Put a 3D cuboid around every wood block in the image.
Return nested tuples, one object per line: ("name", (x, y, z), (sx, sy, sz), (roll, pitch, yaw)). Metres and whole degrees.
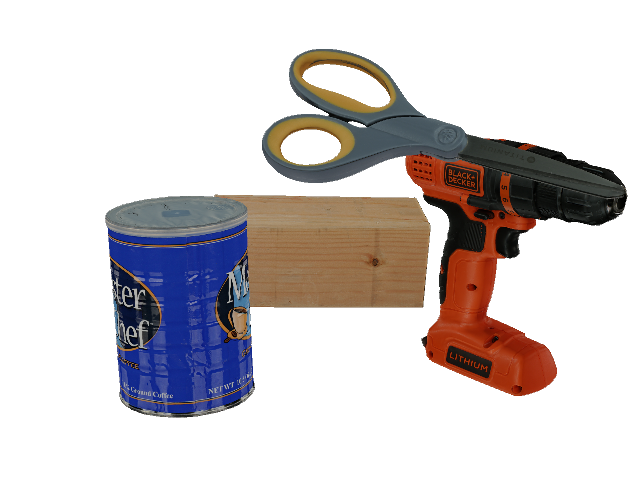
("wood block", (-0.003, 0.011, 1.061), (0.206, 0.091, 0.090), (1, 20, -5))

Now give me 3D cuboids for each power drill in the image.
("power drill", (0.142, 0.017, 0.800), (0.057, 0.188, 0.185), (-16, 24, -38))

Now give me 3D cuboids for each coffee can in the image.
("coffee can", (-0.102, 0.046, 0.789), (0.103, 0.140, 0.103), (-1, 15, 0))

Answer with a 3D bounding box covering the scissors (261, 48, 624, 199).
("scissors", (0.051, -0.043, 0.578), (0.202, 0.096, 0.016), (34, -19, 26))
